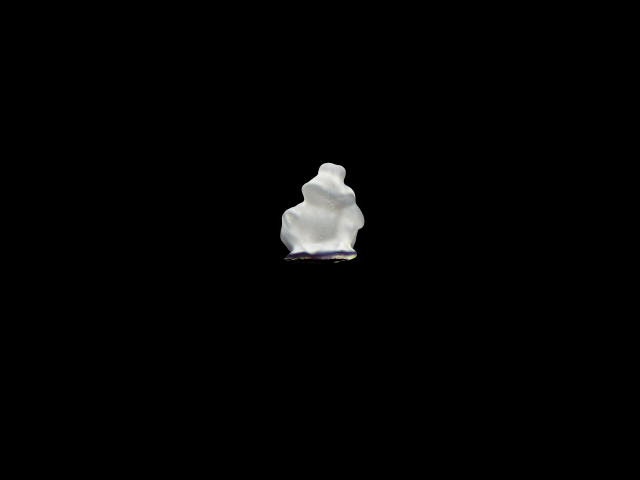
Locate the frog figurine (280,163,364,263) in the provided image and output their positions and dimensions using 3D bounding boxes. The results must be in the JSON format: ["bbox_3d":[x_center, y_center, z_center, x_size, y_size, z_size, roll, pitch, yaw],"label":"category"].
[{"bbox_3d":[0.003,-0.043,0.850,0.137,0.161,0.122,-4,-11,19],"label":"frog figurine"}]
